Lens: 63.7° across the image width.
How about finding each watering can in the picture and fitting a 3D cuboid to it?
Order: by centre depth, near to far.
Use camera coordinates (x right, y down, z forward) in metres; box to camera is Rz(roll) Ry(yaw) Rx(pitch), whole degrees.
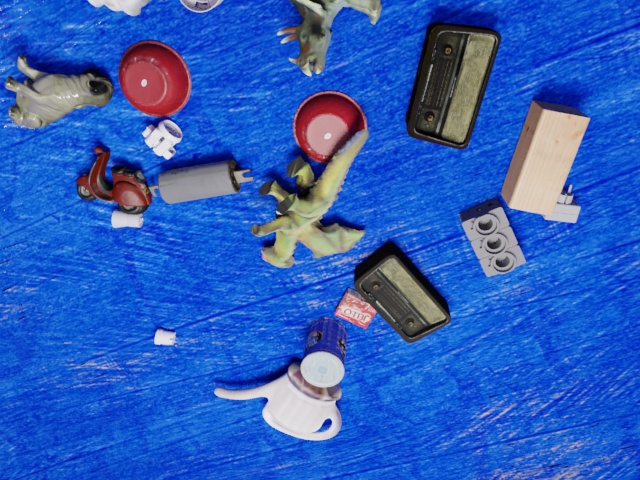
[{"bbox_3d":[-0.090,0.413,1.355,0.347,0.106,0.221,26,114,-6],"label":"watering can"}]

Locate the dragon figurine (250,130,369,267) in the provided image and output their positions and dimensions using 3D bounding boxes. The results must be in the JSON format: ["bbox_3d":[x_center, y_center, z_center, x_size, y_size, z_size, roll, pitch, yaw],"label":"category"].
[{"bbox_3d":[0.003,-0.057,1.138,0.406,0.125,0.239,-32,133,24],"label":"dragon figurine"}]

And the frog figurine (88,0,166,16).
[{"bbox_3d":[-0.385,-0.495,0.974,0.159,0.126,0.134,-13,133,0],"label":"frog figurine"}]
